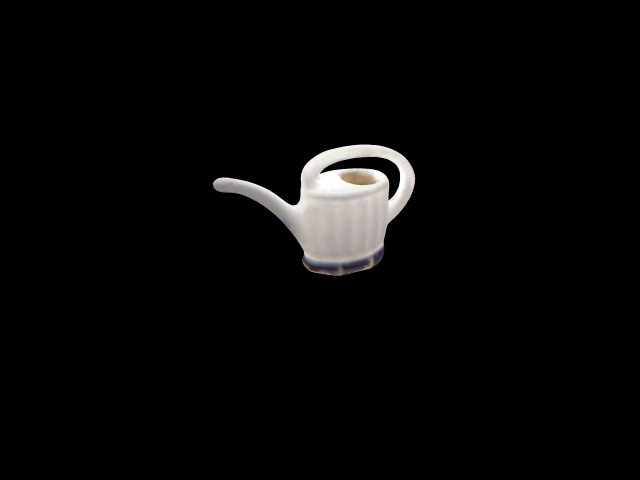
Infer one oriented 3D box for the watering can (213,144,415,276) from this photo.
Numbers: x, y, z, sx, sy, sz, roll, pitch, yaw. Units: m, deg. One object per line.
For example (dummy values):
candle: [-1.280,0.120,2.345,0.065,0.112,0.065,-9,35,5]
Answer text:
watering can: [0.003,-0.043,0.850,0.349,0.220,0.106,-12,30,-21]
